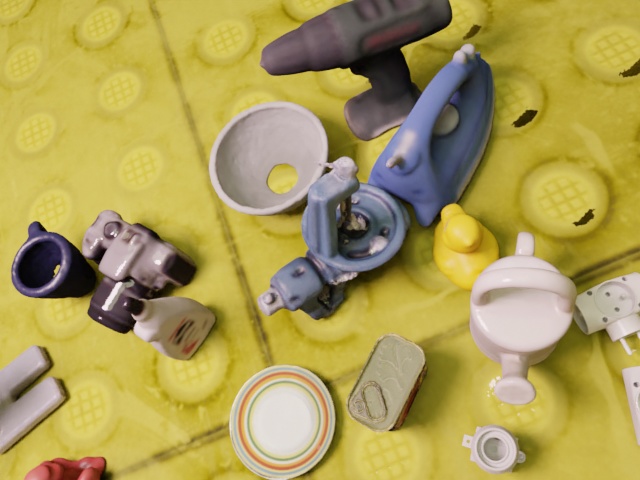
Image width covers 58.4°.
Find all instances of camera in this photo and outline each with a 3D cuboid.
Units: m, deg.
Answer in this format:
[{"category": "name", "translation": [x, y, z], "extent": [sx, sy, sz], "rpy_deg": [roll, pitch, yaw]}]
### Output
[{"category": "camera", "translation": [-0.267, 0.044, 0.768], "extent": [0.142, 0.101, 0.137], "rpy_deg": [25, 78, 22]}]

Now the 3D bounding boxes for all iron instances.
[{"category": "iron", "translation": [0.149, -0.155, 0.710], "extent": [0.118, 0.142, 0.258], "rpy_deg": [26, 79, 22]}]

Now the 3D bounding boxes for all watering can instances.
[{"category": "watering can", "translation": [0.205, 0.074, 0.581], "extent": [0.101, 0.194, 0.173], "rpy_deg": [-16, 67, 9]}]

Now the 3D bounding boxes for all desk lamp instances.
[{"category": "desk lamp", "translation": [-0.472, 0.208, 0.700], "extent": [0.203, 0.214, 0.117], "rpy_deg": [-41, 65, -2]}]

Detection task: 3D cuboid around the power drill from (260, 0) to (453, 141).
[{"category": "power drill", "translation": [0.057, -0.217, 0.720], "extent": [0.229, 0.209, 0.075], "rpy_deg": [-27, 66, 4]}]

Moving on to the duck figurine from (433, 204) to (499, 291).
[{"category": "duck figurine", "translation": [0.171, 0.005, 0.676], "extent": [0.077, 0.086, 0.104], "rpy_deg": [-23, 66, 6]}]

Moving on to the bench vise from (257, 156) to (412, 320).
[{"category": "bench vise", "translation": [0.016, 0.008, 0.642], "extent": [0.121, 0.220, 0.207], "rpy_deg": [28, 79, 22]}]

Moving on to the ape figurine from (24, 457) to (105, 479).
[{"category": "ape figurine", "translation": [-0.318, 0.293, 0.695], "extent": [0.077, 0.092, 0.076], "rpy_deg": [26, 79, 22]}]

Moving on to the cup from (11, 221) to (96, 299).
[{"category": "cup", "translation": [-0.365, 0.035, 0.801], "extent": [0.091, 0.095, 0.117], "rpy_deg": [-29, 66, 3]}]

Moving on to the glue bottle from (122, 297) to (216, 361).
[{"category": "glue bottle", "translation": [-0.188, 0.097, 0.688], "extent": [0.037, 0.173, 0.078], "rpy_deg": [27, 79, 22]}]

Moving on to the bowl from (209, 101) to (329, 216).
[{"category": "bowl", "translation": [-0.061, -0.100, 0.782], "extent": [0.167, 0.075, 0.167], "rpy_deg": [-5, 69, 13]}]
